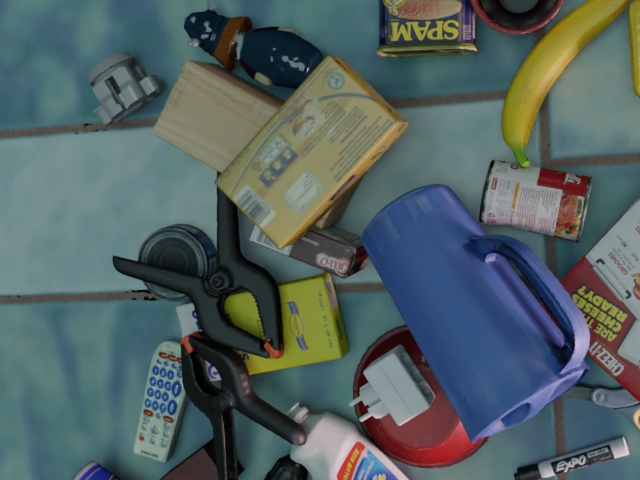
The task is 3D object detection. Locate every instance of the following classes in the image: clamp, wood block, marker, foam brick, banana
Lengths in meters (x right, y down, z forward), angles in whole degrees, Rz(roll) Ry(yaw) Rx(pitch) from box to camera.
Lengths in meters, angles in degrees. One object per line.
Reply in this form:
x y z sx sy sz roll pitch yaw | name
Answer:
-0.101 0.036 1.140 0.210 0.036 0.164 44 94 13 | clamp
-0.058 -0.102 1.126 0.206 0.090 0.090 30 102 9 | wood block
-0.103 0.182 1.151 0.120 0.039 0.171 -44 76 18 | clamp
0.262 0.232 1.118 0.121 0.020 0.020 -21 91 16 | marker
-0.136 0.268 1.206 0.078 0.053 0.051 -38 86 15 | foam brick
0.233 -0.168 1.066 0.070 0.037 0.198 35 100 33 | banana

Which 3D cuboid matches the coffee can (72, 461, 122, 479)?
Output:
-0.228 0.332 1.210 0.140 0.102 0.103 30 102 9 | coffee can

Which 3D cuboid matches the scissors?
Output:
0.304 0.147 1.099 0.202 0.016 0.096 27 100 10 | scissors

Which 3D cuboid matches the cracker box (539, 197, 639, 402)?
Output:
0.348 0.042 1.040 0.164 0.072 0.214 44 105 17 | cracker box

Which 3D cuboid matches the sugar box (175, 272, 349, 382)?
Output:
-0.064 0.098 1.173 0.176 0.048 0.093 -13 93 14 | sugar box

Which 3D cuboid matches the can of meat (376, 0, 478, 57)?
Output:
0.109 -0.232 1.088 0.102 0.057 0.084 1 93 14 | can of meat

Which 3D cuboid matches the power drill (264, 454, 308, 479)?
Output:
-0.013 0.353 1.183 0.188 0.057 0.184 34 106 11 | power drill

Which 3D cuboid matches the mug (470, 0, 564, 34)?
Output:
0.191 -0.257 1.050 0.093 0.081 0.117 -25 90 15 | mug

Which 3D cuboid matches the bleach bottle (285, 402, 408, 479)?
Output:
0.047 0.280 1.141 0.251 0.068 0.102 46 63 7 | bleach bottle

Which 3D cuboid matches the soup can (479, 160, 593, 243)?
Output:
0.217 -0.040 1.075 0.102 0.068 0.068 12 99 13 | soup can

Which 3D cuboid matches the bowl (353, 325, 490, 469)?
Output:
0.108 0.172 1.132 0.162 0.055 0.162 1 96 14 | bowl

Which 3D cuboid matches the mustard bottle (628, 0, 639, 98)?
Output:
0.396 -0.192 1.017 0.192 0.058 0.096 -4 92 14 | mustard bottle

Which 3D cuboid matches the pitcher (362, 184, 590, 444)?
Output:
0.150 0.061 1.046 0.149 0.145 0.243 -32 71 3 | pitcher

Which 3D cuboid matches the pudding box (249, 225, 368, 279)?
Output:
-0.007 0.001 1.125 0.113 0.090 0.039 24 99 11 | pudding box

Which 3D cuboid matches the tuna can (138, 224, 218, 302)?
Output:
-0.160 0.026 1.195 0.086 0.033 0.086 2 96 14 | tuna can
